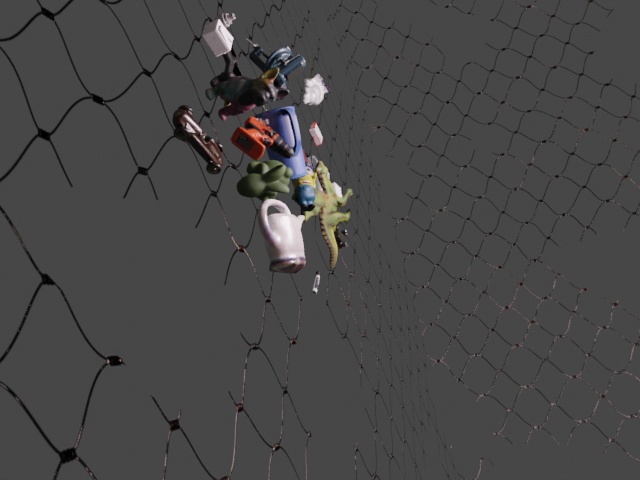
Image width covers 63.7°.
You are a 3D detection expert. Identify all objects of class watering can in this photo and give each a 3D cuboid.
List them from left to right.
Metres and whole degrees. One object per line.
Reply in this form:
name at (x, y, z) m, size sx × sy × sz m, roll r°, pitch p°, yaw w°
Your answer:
watering can at (-0.095, -0.007, 1.563) m, size 0.103 × 0.226 × 0.346 m, roll -15°, pitch -11°, yaw 18°

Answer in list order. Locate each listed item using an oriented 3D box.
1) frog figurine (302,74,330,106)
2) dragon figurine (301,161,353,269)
frog figurine at (-0.045, -0.673, 2.372) m, size 0.123 × 0.162 × 0.134 m, roll 21°, pitch -28°, yaw 32°
dragon figurine at (0.006, -0.100, 1.979) m, size 0.122 × 0.413 × 0.242 m, roll -1°, pitch -8°, yaw 43°
